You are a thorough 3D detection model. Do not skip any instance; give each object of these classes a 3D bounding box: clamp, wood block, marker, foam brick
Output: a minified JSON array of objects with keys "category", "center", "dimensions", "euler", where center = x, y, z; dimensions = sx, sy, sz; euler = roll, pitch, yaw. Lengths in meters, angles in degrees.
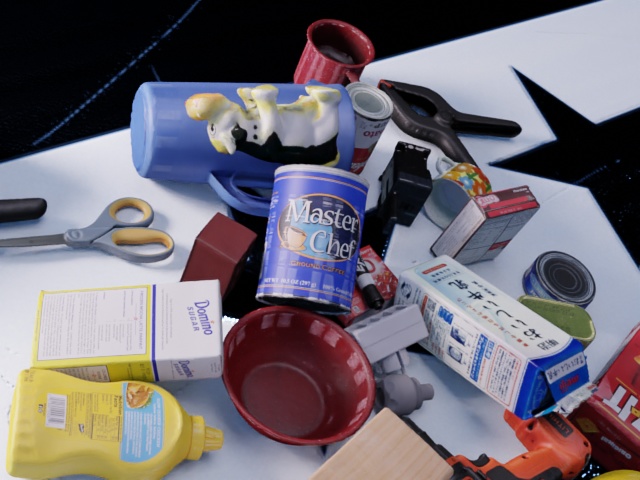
[{"category":"clamp","center":[-0.362,-0.028,1.076],"dimensions":[0.120,0.039,0.171],"euler":[29,47,8]},{"category":"wood block","center":[0.018,0.256,0.960],"dimensions":[0.090,0.091,0.205],"euler":[42,46,14]},{"category":"marker","center":[0.041,0.028,1.182],"dimensions":[0.020,0.020,0.121],"euler":[-6,52,-29]},{"category":"foam brick","center":[-0.107,0.020,1.123],"dimensions":[0.051,0.078,0.053],"euler":[30,45,4]},{"category":"clamp","center":[0.171,-0.158,1.442],"dimensions":[0.210,0.036,0.164],"euler":[36,45,8]}]

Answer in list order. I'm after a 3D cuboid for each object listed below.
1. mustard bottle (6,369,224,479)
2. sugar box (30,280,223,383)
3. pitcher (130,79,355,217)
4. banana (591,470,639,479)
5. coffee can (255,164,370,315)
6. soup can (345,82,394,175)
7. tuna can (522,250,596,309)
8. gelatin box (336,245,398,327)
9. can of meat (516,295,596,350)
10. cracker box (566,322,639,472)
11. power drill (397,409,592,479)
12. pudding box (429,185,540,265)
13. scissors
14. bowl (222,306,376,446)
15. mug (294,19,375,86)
[{"category":"mustard bottle","center":[-0.181,0.173,0.965],"dimensions":[0.191,0.058,0.096],"euler":[9,48,-18]},{"category":"sugar box","center":[-0.181,0.090,1.015],"dimensions":[0.176,0.048,0.093],"euler":[-1,50,-5]},{"category":"pitcher","center":[-0.088,-0.111,1.221],"dimensions":[0.242,0.145,0.149],"euler":[1,18,-20]},{"category":"banana","center":[0.277,0.280,1.084],"dimensions":[0.197,0.037,0.070],"euler":[-23,24,-29]},{"category":"coffee can","center":[-0.007,0.001,1.127],"dimensions":[0.102,0.103,0.140],"euler":[12,79,-16]},{"category":"soup can","center":[0.042,-0.136,1.315],"dimensions":[0.068,0.102,0.068],"euler":[14,46,-15]},{"category":"tuna can","center":[0.295,0.055,1.311],"dimensions":[0.086,0.034,0.086],"euler":[13,47,-15]},{"category":"gelatin box","center":[0.043,0.052,1.198],"dimensions":[0.089,0.030,0.073],"euler":[-22,62,-38]},{"category":"can of meat","center":[0.247,0.111,1.202],"dimensions":[0.102,0.084,0.057],"euler":[11,47,-16]},{"category":"cracker box","center":[0.394,0.191,1.208],"dimensions":[0.164,0.072,0.213],"euler":[40,47,13]},{"category":"power drill","center":[0.173,0.222,1.090],"dimensions":[0.187,0.057,0.184],"euler":[-26,63,-37]},{"category":"pudding box","center":[0.196,-0.015,1.270],"dimensions":[0.089,0.114,0.039],"euler":[-11,60,-32]},{"category":"scissors","center":[-0.253,-0.016,1.128],"dimensions":[0.201,0.016,0.096],"euler":[8,45,-21]},{"category":"bowl","center":[-0.028,0.146,1.062],"dimensions":[0.162,0.055,0.162],"euler":[13,46,-14]},{"category":"mug","center":[0.020,-0.219,1.394],"dimensions":[0.093,0.082,0.117],"euler":[-11,56,-32]}]
